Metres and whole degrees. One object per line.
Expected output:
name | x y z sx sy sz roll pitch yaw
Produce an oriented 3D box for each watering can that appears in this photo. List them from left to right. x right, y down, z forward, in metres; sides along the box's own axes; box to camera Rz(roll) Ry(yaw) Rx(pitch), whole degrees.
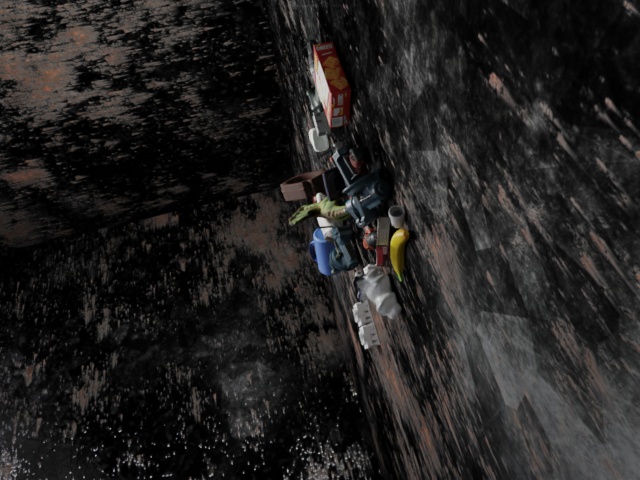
watering can | 0.051 -0.093 2.344 0.344 0.104 0.227 42 -152 -73

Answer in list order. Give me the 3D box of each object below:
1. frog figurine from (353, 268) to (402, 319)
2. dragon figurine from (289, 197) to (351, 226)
frog figurine | 0.196 0.166 1.603 0.161 0.124 0.134 22 126 37
dragon figurine | 0.006 -0.095 1.894 0.413 0.243 0.121 -134 20 -77
